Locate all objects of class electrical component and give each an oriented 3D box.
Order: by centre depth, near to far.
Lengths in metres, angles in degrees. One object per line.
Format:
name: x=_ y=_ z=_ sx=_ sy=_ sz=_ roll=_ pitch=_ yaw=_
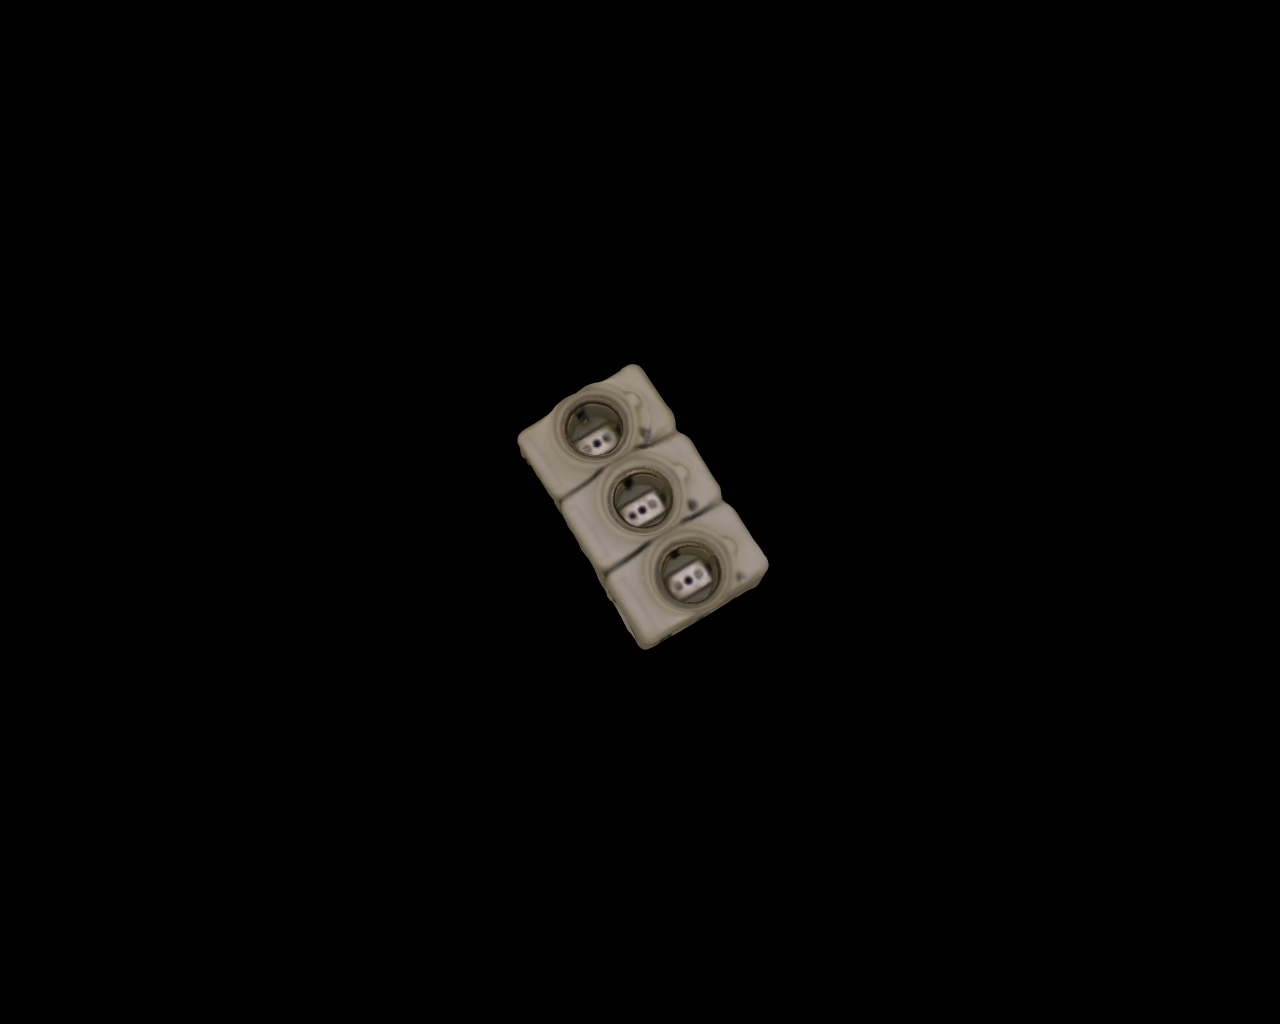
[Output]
electrical component: x=0.001 y=-0.003 z=0.650 sx=0.089 sy=0.150 sz=0.061 roll=-31 pitch=-11 yaw=-7
